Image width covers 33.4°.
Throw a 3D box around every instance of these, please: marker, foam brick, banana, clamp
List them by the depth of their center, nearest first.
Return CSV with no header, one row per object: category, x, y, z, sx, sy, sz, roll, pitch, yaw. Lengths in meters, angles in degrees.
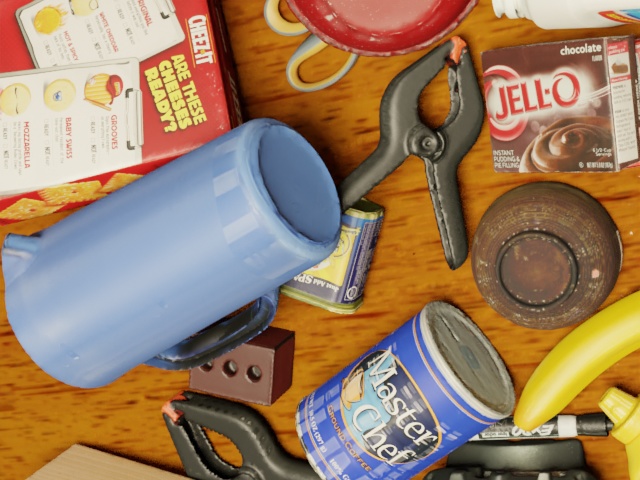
banana,0.222,0.076,0.782,0.198,0.069,0.037,-31,123,29
clamp,0.083,-0.063,0.797,0.120,0.039,0.171,26,94,-18
marker,0.170,0.147,0.841,0.121,0.020,0.020,-6,101,22
foam brick,-0.066,0.101,0.901,0.078,0.051,0.053,9,105,19
clamp,-0.048,0.203,0.925,0.210,0.036,0.165,47,117,6

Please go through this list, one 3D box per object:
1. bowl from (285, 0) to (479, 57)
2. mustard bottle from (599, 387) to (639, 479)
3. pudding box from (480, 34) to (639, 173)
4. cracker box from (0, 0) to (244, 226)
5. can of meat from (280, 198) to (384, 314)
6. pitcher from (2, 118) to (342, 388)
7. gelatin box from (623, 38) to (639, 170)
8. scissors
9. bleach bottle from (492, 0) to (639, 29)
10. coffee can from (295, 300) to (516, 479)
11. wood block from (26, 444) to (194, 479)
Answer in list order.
bowl,0.045,-0.197,0.753,0.162,0.055,0.162,1,120,2
mustard bottle,0.287,0.174,0.782,0.192,0.058,0.096,38,114,9
pudding box,0.168,-0.094,0.748,0.114,0.039,0.090,3,107,49
cracker box,-0.175,-0.117,0.830,0.214,0.072,0.164,-14,77,8
can of meat,-0.006,0.001,0.852,0.102,0.057,0.084,19,106,15
pitcher,-0.099,0.015,0.786,0.243,0.149,0.145,-26,82,31
gelatin box,0.233,-0.098,0.752,0.073,0.030,0.089,-9,100,21
scissors,0.035,-0.198,0.809,0.096,0.016,0.202,47,114,4
bleach bottle,0.241,-0.173,0.704,0.251,0.102,0.068,0,94,27
coffee can,0.065,0.128,0.830,0.140,0.102,0.103,-40,87,24
wood block,-0.159,0.260,0.932,0.206,0.090,0.090,9,113,28
